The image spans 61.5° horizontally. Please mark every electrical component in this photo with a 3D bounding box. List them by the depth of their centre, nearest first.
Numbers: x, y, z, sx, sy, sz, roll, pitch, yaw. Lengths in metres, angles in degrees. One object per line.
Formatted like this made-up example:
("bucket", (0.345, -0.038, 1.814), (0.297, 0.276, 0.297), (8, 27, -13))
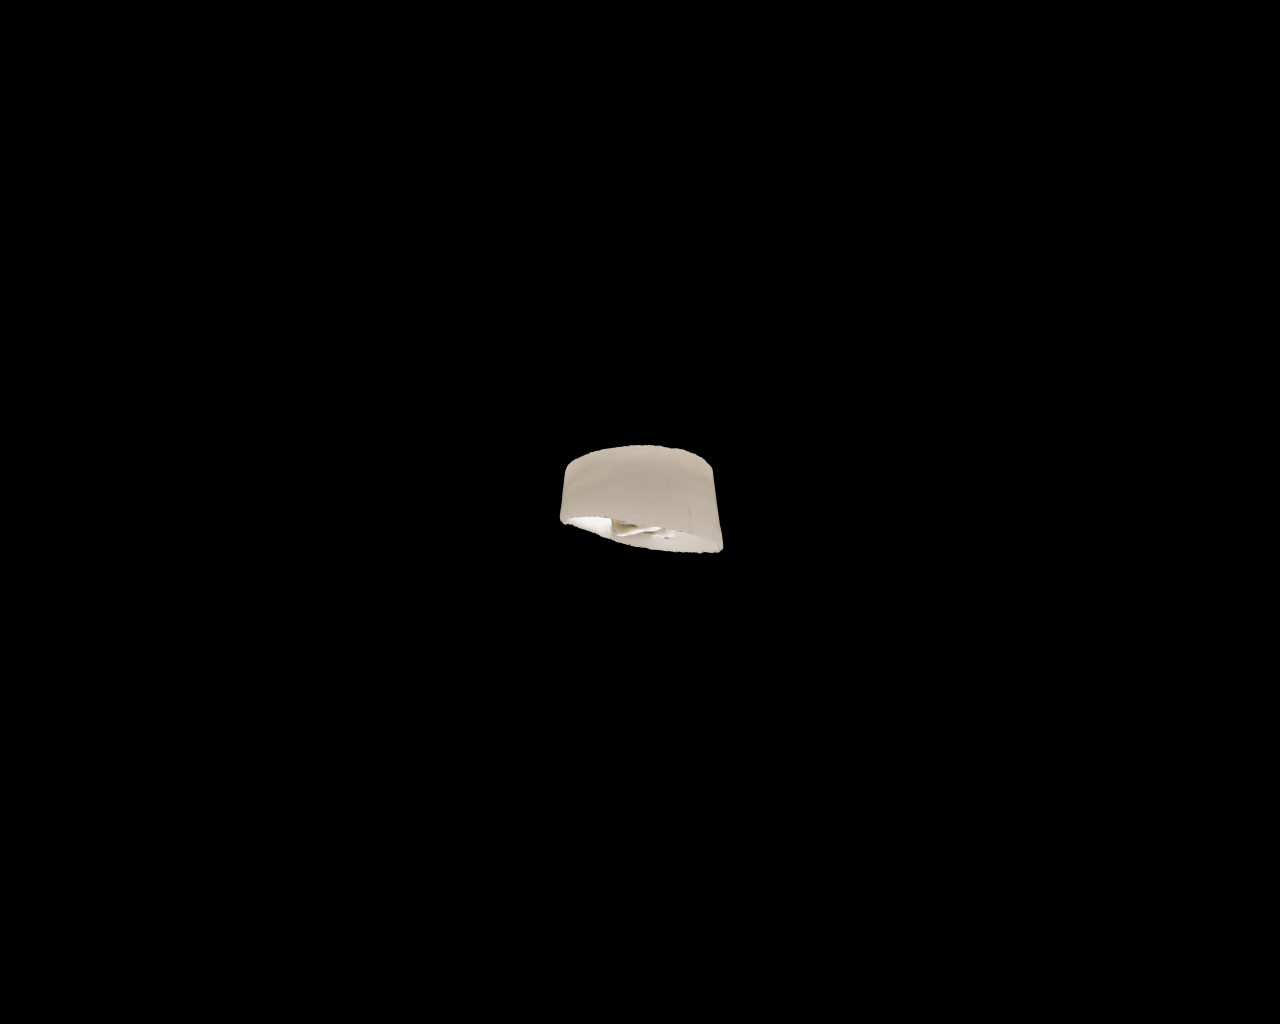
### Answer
("electrical component", (0.001, -0.003, 0.650), (0.099, 0.064, 0.099), (0, -18, 0))
